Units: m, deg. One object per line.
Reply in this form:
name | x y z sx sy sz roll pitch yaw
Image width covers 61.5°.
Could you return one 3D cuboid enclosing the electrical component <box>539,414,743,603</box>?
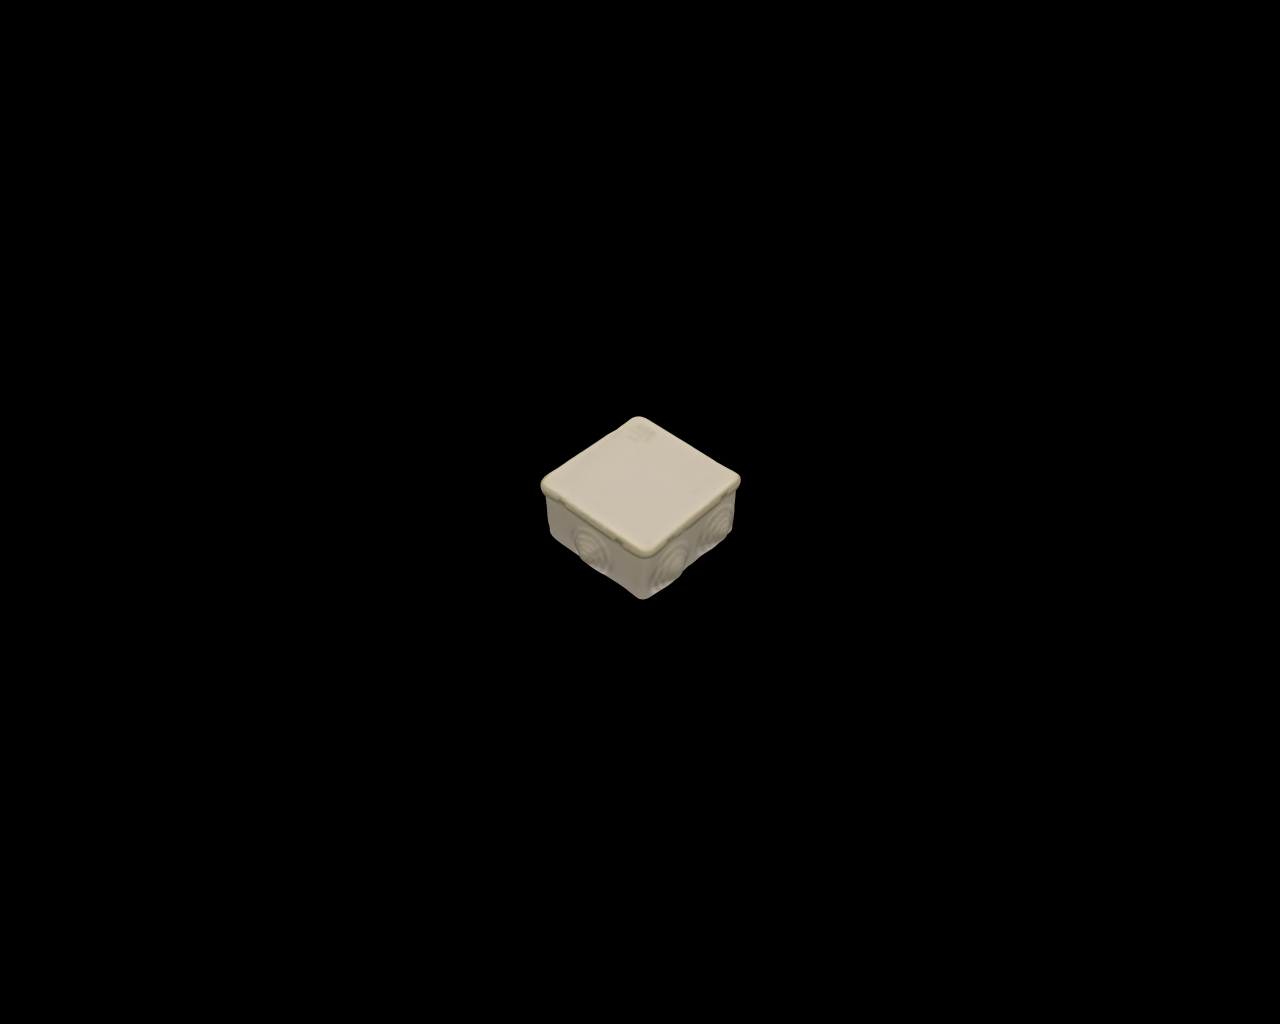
electrical component | 0.001 -0.003 0.650 0.100 0.048 0.100 33 54 29
